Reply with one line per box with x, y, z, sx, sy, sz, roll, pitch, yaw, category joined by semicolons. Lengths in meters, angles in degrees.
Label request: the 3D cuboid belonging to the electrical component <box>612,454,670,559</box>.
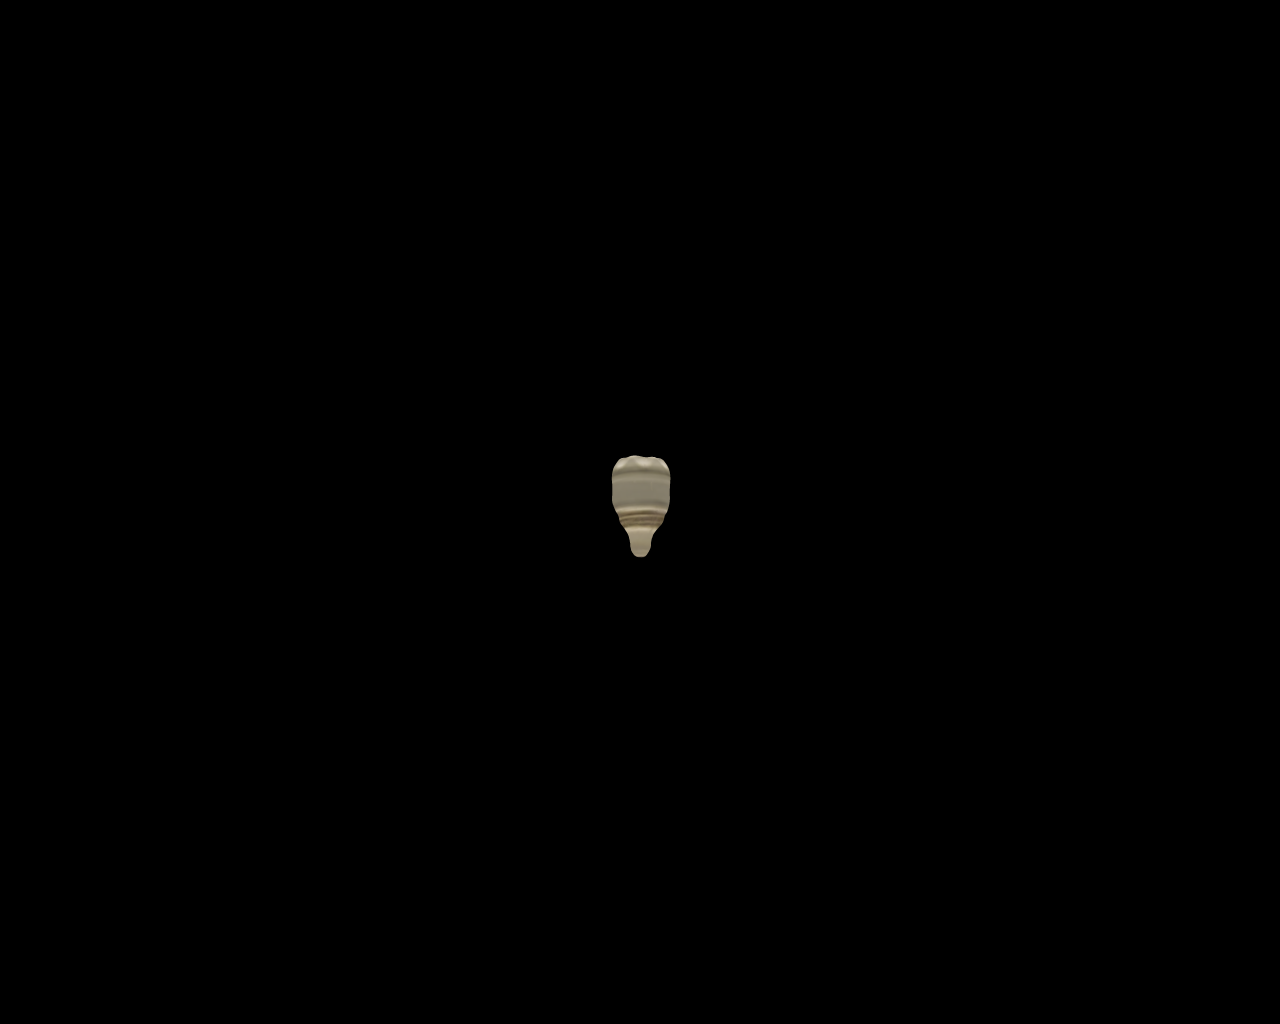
0.001;-0.003;0.650;0.035;0.061;0.035;0;-9;0;electrical component
